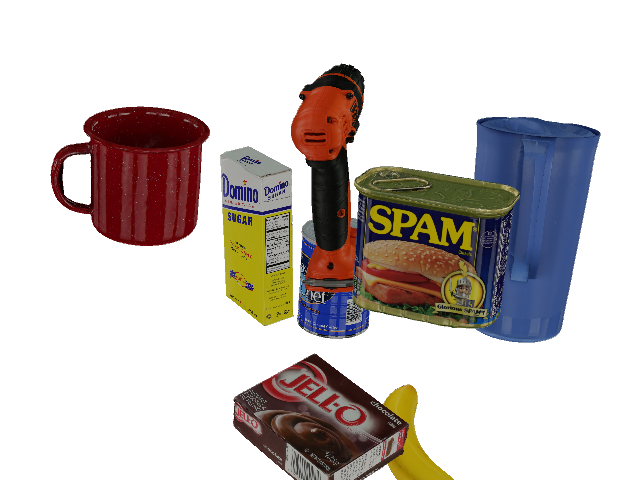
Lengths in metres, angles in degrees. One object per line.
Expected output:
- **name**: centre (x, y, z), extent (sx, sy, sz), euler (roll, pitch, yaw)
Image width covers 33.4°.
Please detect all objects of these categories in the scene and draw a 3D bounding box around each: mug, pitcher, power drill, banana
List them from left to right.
- **mug**: centre (-0.144, -0.047, 0.805), extent (0.117, 0.081, 0.093), euler (-5, 28, -21)
- **power drill**: centre (0.014, -0.060, 0.989), extent (0.057, 0.188, 0.184), euler (0, 23, 13)
- **banana**: centre (0.092, 0.204, 1.065), extent (0.069, 0.037, 0.198), euler (10, 23, -21)
- **pitcher**: centre (0.227, -0.012, 1.184), extent (0.149, 0.243, 0.145), euler (-6, 18, -34)

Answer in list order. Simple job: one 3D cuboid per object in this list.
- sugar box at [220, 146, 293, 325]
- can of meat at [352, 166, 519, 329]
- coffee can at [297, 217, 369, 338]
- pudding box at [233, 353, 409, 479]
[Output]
- **sugar box**: centre (-0.070, -0.005, 1.169), extent (0.048, 0.176, 0.093), euler (-17, 28, -29)
- **can of meat**: centre (0.071, 0.005, 0.687), extent (0.102, 0.084, 0.057), euler (11, 22, 20)
- **coffee can**: centre (0.022, 0.050, 1.472), extent (0.103, 0.140, 0.103), euler (3, 24, -1)
- **pudding box**: centre (-0.001, 0.147, 0.849), extent (0.089, 0.039, 0.114), euler (-26, 47, -37)
